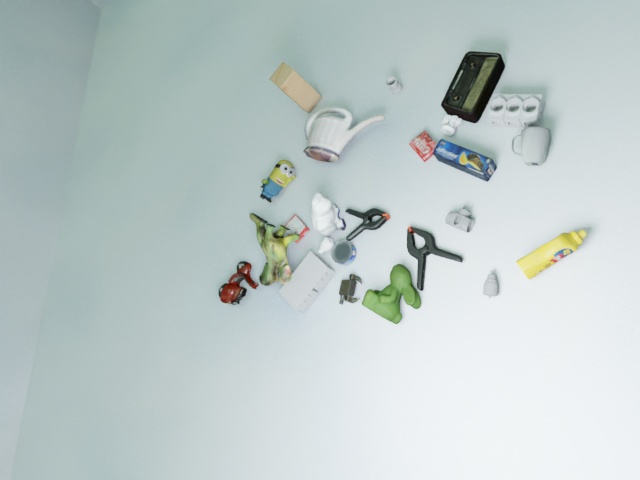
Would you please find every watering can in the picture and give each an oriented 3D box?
[{"bbox_3d":[0.068,-0.397,1.945,0.349,0.103,0.226,14,80,37],"label":"watering can"}]

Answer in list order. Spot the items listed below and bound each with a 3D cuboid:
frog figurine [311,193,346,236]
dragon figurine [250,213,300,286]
[{"bbox_3d":[0.006,-0.092,1.823,0.122,0.158,0.140,-16,63,30],"label":"frog figurine"},{"bbox_3d":[-0.196,0.050,1.922,0.413,0.122,0.242,25,101,58],"label":"dragon figurine"}]
